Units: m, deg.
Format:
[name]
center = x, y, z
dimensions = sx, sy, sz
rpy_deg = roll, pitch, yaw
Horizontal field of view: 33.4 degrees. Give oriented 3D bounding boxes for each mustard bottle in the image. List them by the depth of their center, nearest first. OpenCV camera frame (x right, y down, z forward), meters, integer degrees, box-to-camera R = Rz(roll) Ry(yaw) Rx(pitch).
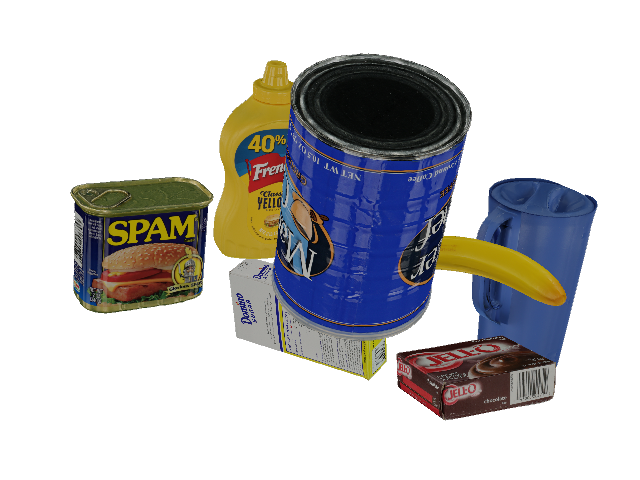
[mustard bottle]
center = -0.049, -0.078, 1.021
dimensions = 0.096, 0.192, 0.058
rpy_deg = -4, 28, -20

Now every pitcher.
[pitcher]
center = 0.260, 0.052, 1.363
dimensions = 0.149, 0.243, 0.145
rpy_deg = 5, 23, 2

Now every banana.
[banana]
center = 0.165, 0.028, 1.112
dimensions = 0.198, 0.037, 0.069
rpy_deg = 10, 48, 25

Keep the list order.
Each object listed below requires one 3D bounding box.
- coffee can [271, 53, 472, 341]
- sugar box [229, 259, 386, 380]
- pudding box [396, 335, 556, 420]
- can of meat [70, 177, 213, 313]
[coffee can]
center = 0.027, -0.025, 0.638
dimensions = 0.102, 0.140, 0.103
rpy_deg = 4, 41, -4
[sugar box]
center = -0.014, 0.083, 1.170
dimensions = 0.176, 0.093, 0.048
rpy_deg = 17, 37, 30
[pudding box]
center = 0.135, 0.118, 0.937
dimensions = 0.113, 0.039, 0.090
rpy_deg = -5, 13, -21
[can of meat]
center = -0.135, 0.003, 0.804
dimensions = 0.101, 0.084, 0.058
rpy_deg = -6, 25, -29
